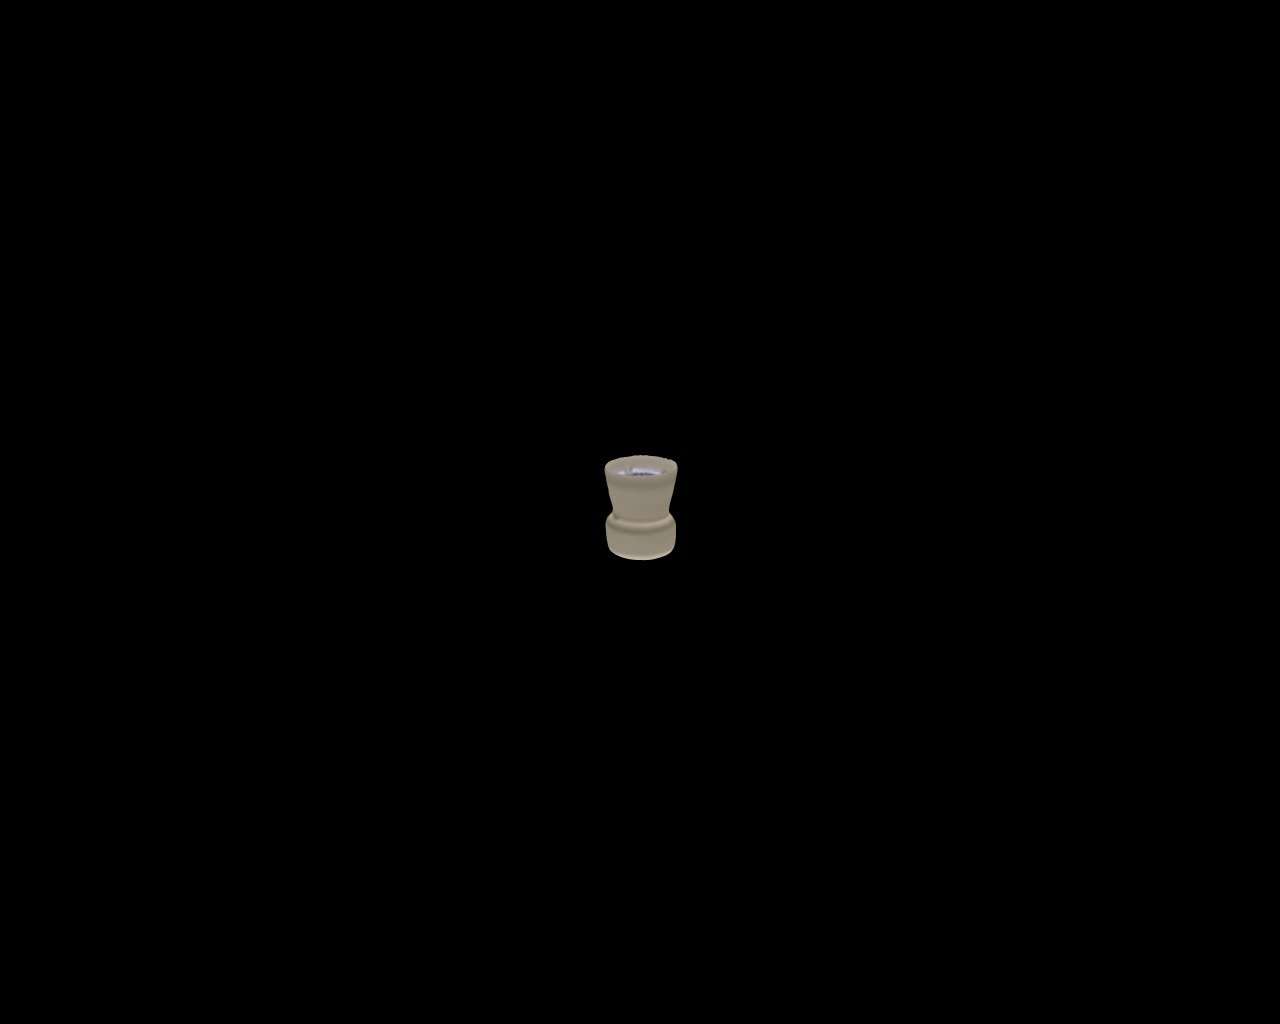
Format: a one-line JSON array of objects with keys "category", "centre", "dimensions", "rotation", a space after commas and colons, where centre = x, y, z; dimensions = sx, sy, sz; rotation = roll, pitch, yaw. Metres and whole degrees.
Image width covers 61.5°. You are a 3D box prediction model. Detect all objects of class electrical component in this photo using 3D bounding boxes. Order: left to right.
[{"category": "electrical component", "centre": [0.001, -0.003, 0.650], "dimensions": [0.045, 0.055, 0.045], "rotation": [0, 20, 0]}]
